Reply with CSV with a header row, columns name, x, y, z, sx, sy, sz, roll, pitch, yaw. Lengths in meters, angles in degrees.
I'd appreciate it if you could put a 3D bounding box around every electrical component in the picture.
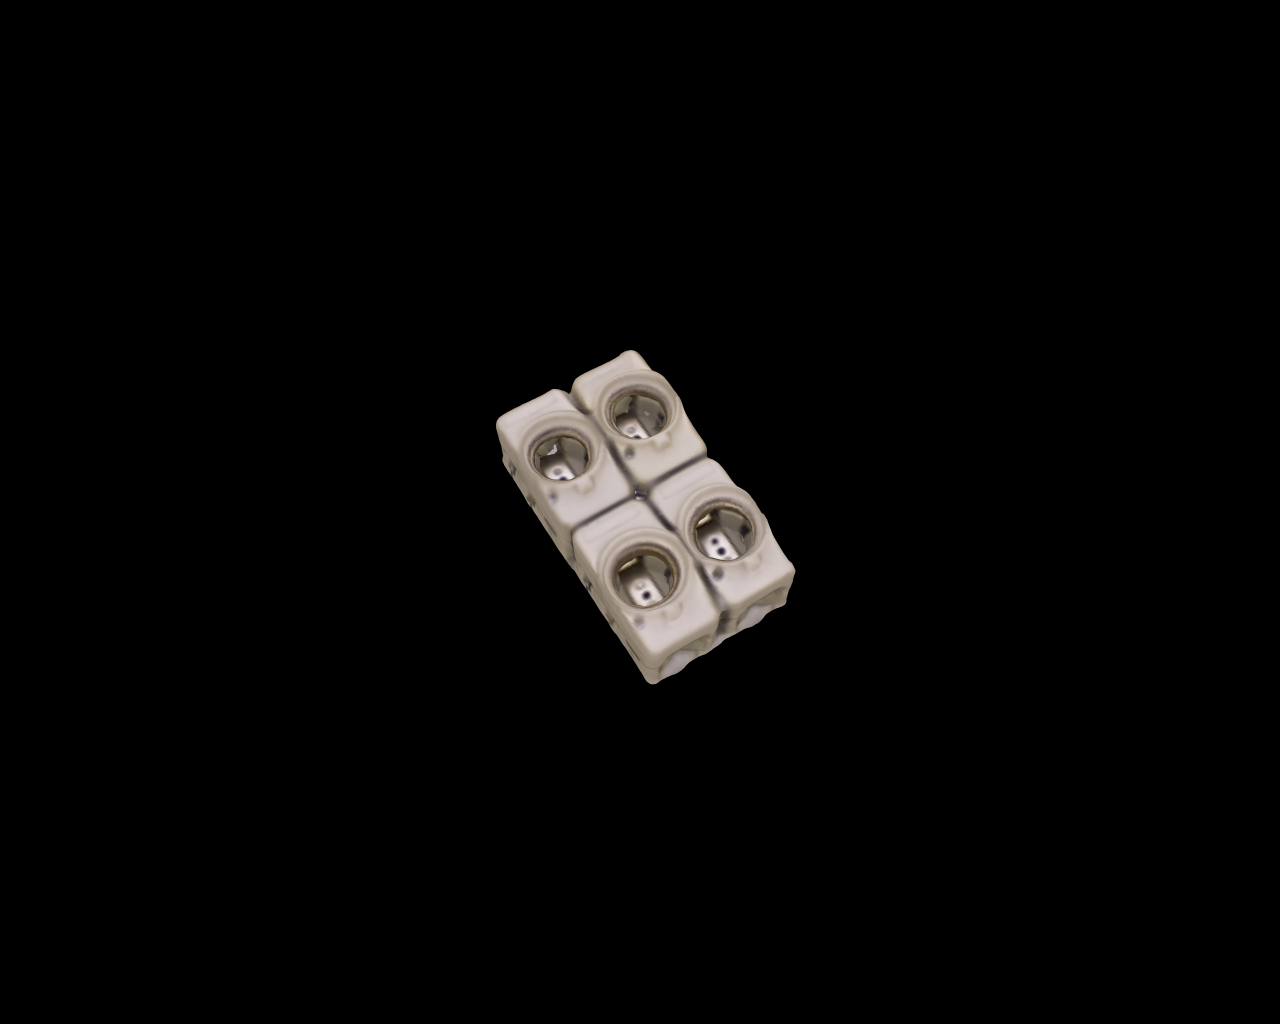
name,x,y,z,sx,sy,sz,roll,pitch,yaw
electrical component,0.001,-0.003,0.650,0.105,0.186,0.060,-29,-24,-14
